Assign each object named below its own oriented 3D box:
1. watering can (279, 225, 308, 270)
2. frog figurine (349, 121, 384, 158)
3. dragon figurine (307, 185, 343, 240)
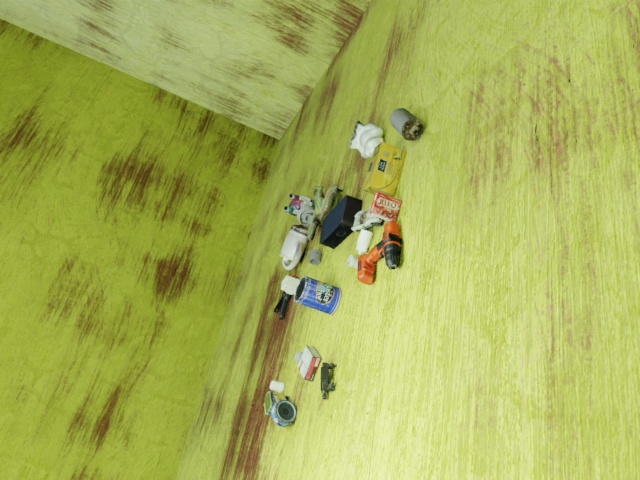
[{"bbox_3d":[-0.135,0.027,2.516,0.224,0.103,0.350,-67,16,2],"label":"watering can"},{"bbox_3d":[0.206,-0.384,2.021,0.161,0.121,0.137,33,93,37],"label":"frog figurine"},{"bbox_3d":[0.007,-0.111,2.206,0.410,0.122,0.243,171,115,-85],"label":"dragon figurine"}]
